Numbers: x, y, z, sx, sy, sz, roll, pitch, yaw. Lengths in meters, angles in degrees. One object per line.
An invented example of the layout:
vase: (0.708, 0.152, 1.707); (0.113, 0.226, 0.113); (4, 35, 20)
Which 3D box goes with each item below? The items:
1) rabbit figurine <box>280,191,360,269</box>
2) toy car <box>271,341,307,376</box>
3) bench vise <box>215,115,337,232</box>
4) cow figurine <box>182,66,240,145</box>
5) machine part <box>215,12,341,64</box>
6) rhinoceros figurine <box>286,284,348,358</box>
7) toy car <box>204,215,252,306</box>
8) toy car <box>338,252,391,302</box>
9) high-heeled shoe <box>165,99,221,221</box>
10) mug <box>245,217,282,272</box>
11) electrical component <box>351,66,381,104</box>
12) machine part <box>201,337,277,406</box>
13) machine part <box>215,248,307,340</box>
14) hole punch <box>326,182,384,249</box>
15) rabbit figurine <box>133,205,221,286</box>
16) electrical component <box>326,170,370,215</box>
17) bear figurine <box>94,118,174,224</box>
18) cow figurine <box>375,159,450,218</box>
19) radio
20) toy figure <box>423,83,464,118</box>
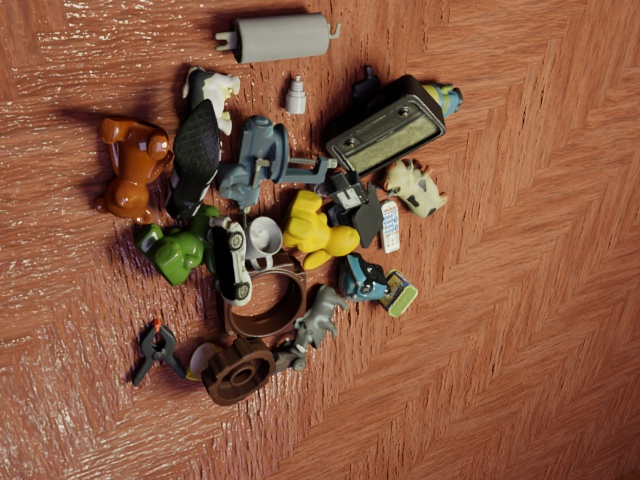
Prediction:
rabbit figurine: (-0.002, -0.004, 1.188); (0.173, 0.122, 0.162); (14, 135, -12)
toy car: (-0.131, 0.314, 1.349); (0.202, 0.089, 0.053); (-20, 127, -15)
bench vise: (-0.084, -0.140, 1.086); (0.240, 0.129, 0.223); (0, 119, -22)
cow figurine: (-0.212, -0.230, 0.995); (0.098, 0.068, 0.167); (7, 111, -25)
machine part: (-0.073, -0.369, 0.982); (0.243, 0.079, 0.079); (-14, 123, -22)
rhinoceros figurine: (-0.011, 0.204, 1.334); (0.112, 0.073, 0.190); (30, 87, -37)
toy car: (-0.181, 0.042, 1.077); (0.056, 0.074, 0.201); (-35, 131, -46)
toy car: (0.100, 0.107, 1.350); (0.103, 0.109, 0.161); (-37, 144, 25)
high-heeled shoe: (-0.233, -0.144, 0.995); (0.086, 0.145, 0.248); (18, 107, -14)
mug: (-0.137, 0.015, 1.146); (0.081, 0.107, 0.109); (-20, 90, -40)
electrical component: (0.097, -0.317, 1.136); (0.063, 0.021, 0.093); (-25, 127, -12)
machine part: (-0.185, 0.299, 1.224); (0.179, 0.056, 0.179); (-24, 139, -23)
machine part: (-0.134, 0.129, 1.239); (0.201, 0.087, 0.201); (-11, 121, -22)
hole punch: (0.085, -0.055, 1.257); (0.116, 0.092, 0.142); (-51, 133, -33)
rabbit figurine: (-0.256, 0.011, 1.090); (0.170, 0.121, 0.158); (-44, 134, -17)
electrical component: (0.052, -0.113, 1.152); (0.075, 0.048, 0.119); (-23, 135, 16)
bear figurine: (-0.343, -0.116, 0.962); (0.120, 0.132, 0.195); (21, 103, -11)
cow figurine: (0.214, -0.124, 1.278); (0.127, 0.086, 0.194); (-47, 129, -3)
radio: (0.129, -0.228, 1.108); (0.230, 0.073, 0.131); (-27, 133, 29)
toy figure: (0.233, -0.303, 1.174); (0.180, 0.089, 0.082); (-5, 112, -23)
